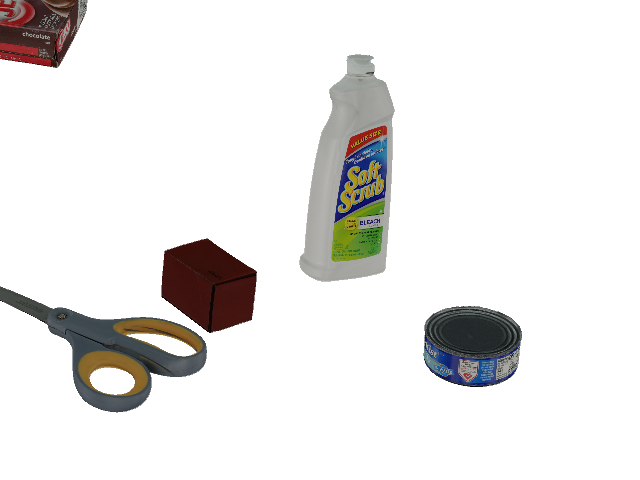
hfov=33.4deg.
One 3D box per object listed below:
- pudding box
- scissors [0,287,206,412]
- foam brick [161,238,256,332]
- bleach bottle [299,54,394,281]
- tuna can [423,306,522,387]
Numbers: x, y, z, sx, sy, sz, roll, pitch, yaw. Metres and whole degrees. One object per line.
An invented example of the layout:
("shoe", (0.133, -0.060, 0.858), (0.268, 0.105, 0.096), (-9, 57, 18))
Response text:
("pudding box", (-0.246, -0.188, 0.877), (0.090, 0.039, 0.113), (9, 35, -3))
("scissors", (-0.176, 0.067, 0.715), (0.202, 0.016, 0.096), (10, 33, 15))
("foam brick", (-0.104, 0.041, 0.987), (0.052, 0.051, 0.078), (-16, 34, -39))
("bleach bottle", (0.032, -0.083, 1.213), (0.102, 0.251, 0.068), (-7, 21, -25))
("tuna can", (0.134, 0.093, 0.947), (0.086, 0.034, 0.086), (0, 26, 0))
